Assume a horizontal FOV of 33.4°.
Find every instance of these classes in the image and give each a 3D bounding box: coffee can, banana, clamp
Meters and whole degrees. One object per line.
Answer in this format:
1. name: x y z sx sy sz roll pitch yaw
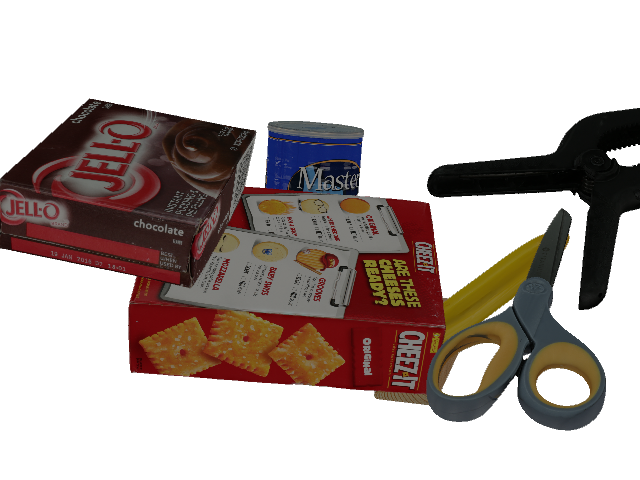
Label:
1. coffee can: -0.010 -0.053 1.145 0.103 0.140 0.103 4 11 -1
2. banana: 0.153 0.056 1.014 0.198 0.037 0.069 -37 -2 -2
3. clamp: 0.209 -0.039 0.802 0.209 0.036 0.165 -26 52 -19

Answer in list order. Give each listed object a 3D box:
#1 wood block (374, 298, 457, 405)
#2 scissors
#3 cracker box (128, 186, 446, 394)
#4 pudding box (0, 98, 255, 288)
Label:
1. wood block: 0.148 0.158 1.584 0.091 0.090 0.205 4 18 16
2. scissors: 0.131 0.040 0.578 0.096 0.016 0.201 19 39 32
3. cracker box: -0.023 0.032 0.790 0.213 0.072 0.164 5 34 -2
4. pudding box: -0.086 -0.026 0.499 0.090 0.039 0.113 12 25 4
